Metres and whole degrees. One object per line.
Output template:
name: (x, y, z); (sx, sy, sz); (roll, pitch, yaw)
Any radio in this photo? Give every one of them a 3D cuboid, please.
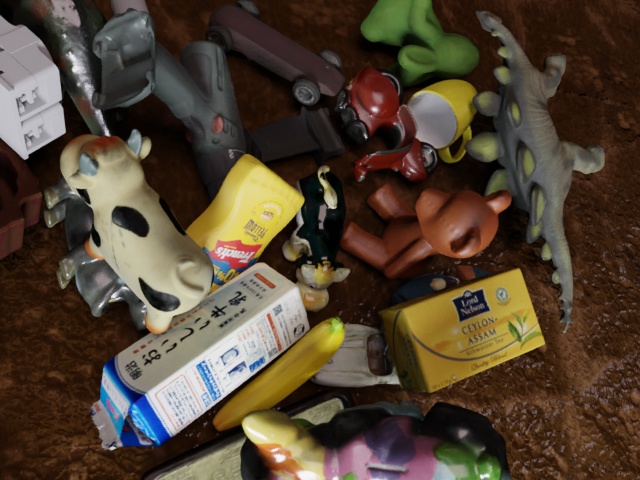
radio: (-0.056, 0.256, 0.557); (0.230, 0.073, 0.131); (-18, 79, -23)

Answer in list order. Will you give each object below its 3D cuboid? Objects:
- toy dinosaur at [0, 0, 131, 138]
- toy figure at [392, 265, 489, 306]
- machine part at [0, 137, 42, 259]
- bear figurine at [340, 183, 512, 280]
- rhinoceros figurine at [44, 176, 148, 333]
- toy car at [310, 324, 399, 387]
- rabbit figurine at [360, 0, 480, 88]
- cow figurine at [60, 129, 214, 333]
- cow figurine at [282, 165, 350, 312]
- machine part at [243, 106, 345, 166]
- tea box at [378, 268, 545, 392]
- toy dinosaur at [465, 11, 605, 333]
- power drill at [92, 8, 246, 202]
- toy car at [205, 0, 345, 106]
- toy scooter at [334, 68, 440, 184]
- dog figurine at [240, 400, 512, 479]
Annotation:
toy dinosaur: (-0.300, -0.246, 0.582); (0.405, 0.192, 0.131); (47, 66, 2)
toy figure: (0.169, 0.065, 0.705); (0.154, 0.064, 0.058); (-15, 83, -25)
machine part: (-0.373, -0.045, 0.529); (0.179, 0.056, 0.179); (15, 44, -16)
bear figurine: (0.120, -0.020, 0.646); (0.132, 0.196, 0.120); (41, 67, -1)
rhinoceros figurine: (-0.230, 0.014, 0.587); (0.112, 0.073, 0.190); (-19, 77, -35)
toy car: (0.079, 0.140, 0.653); (0.202, 0.056, 0.073); (3, 71, -18)
rabbit figurine: (0.157, -0.300, 0.796); (0.170, 0.121, 0.159); (41, 71, 1)
cow figurine: (-0.175, -0.016, 0.508); (0.085, 0.127, 0.195); (-37, 89, -39)
cow figurine: (0.001, -0.001, 0.653); (0.068, 0.098, 0.167); (4, 70, -25)
machine part: (-0.036, -0.133, 0.719); (0.139, 0.039, 0.084); (-17, 83, -25)
tea box: (0.165, 0.102, 0.626); (0.170, 0.068, 0.098); (-17, 86, -22)
toy dinosaur: (0.310, -0.108, 0.777); (0.198, 0.105, 0.471); (-26, 96, -33)
power drill: (-0.151, -0.141, 0.604); (0.207, 0.086, 0.232); (21, 58, -59)
toy car: (-0.061, -0.256, 0.743); (0.202, 0.053, 0.089); (30, 54, -3)
toy scooter: (0.077, -0.147, 0.741); (0.135, 0.075, 0.184); (-29, 87, -29)
dog figurine: (0.035, 0.200, 0.479); (0.219, 0.192, 0.108); (11, 75, -34)
